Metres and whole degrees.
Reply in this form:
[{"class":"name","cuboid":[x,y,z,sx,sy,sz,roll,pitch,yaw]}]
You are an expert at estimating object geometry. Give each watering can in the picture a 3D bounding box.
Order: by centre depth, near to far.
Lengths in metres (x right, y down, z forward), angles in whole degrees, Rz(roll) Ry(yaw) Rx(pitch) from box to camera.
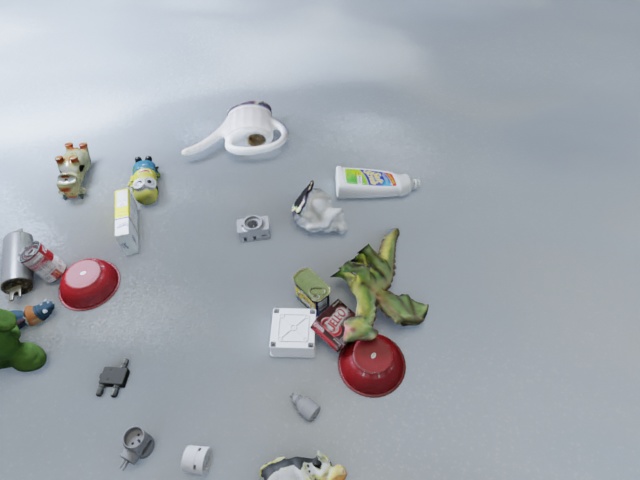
[{"class":"watering can","cuboid":[-0.277,-0.361,1.702,0.348,0.101,0.230,-5,50,-2]}]

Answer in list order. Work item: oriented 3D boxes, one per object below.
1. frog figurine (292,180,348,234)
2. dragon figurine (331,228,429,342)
[{"class":"frog figurine","cuboid":[0.005,-0.075,1.483,0.158,0.120,0.141,34,41,-17]},{"class":"dragon figurine","cuboid":[0.172,0.120,1.308,0.244,0.119,0.416,47,47,12]}]
